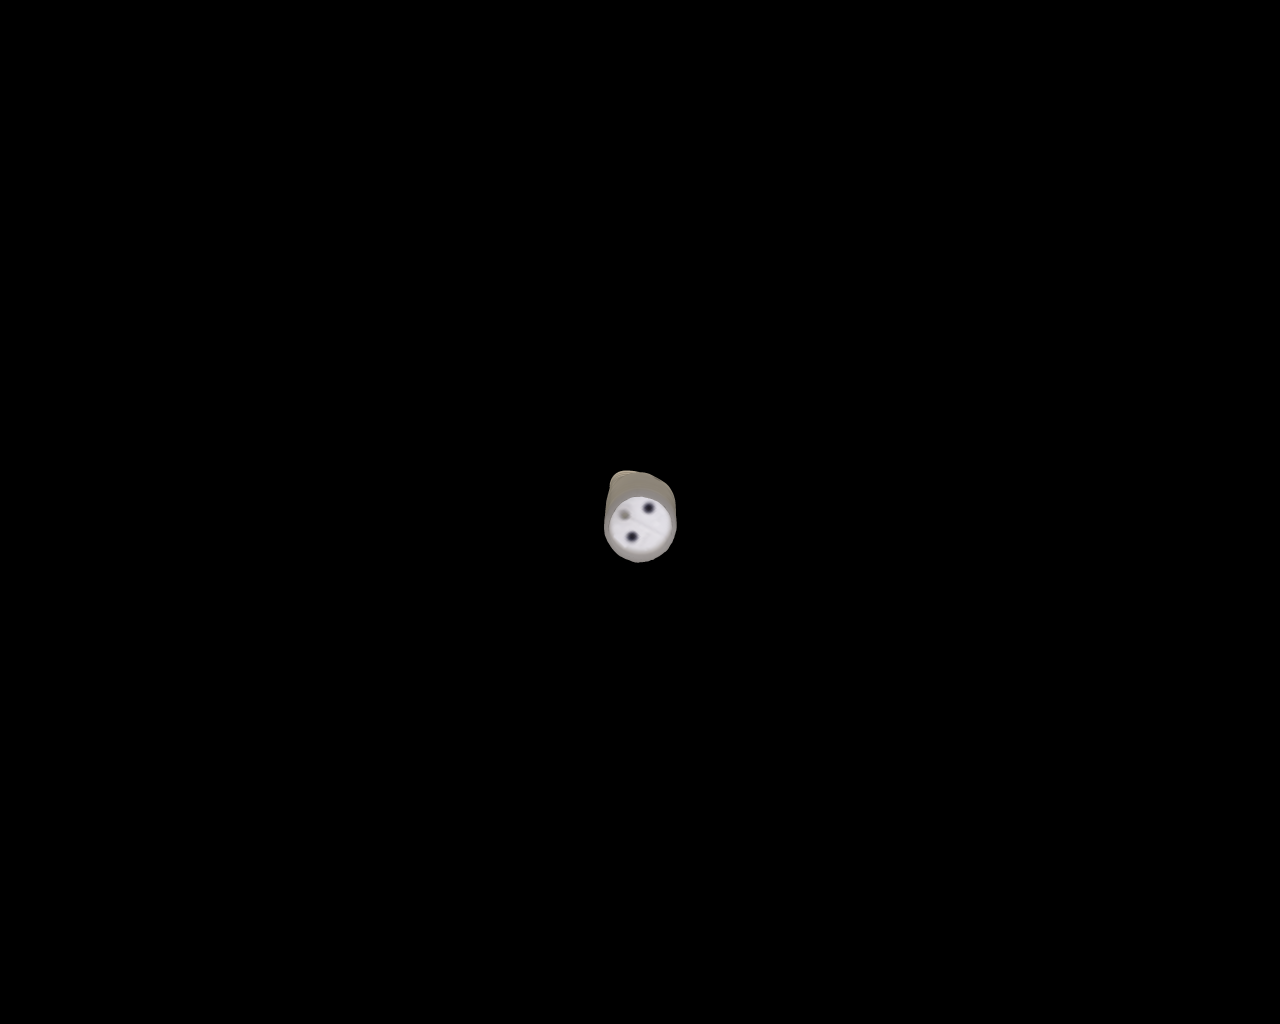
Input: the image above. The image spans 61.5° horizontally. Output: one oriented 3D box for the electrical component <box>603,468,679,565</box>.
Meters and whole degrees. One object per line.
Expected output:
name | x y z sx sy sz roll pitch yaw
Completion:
electrical component | 0.001 -0.003 0.650 0.043 0.043 0.081 0 18 0
